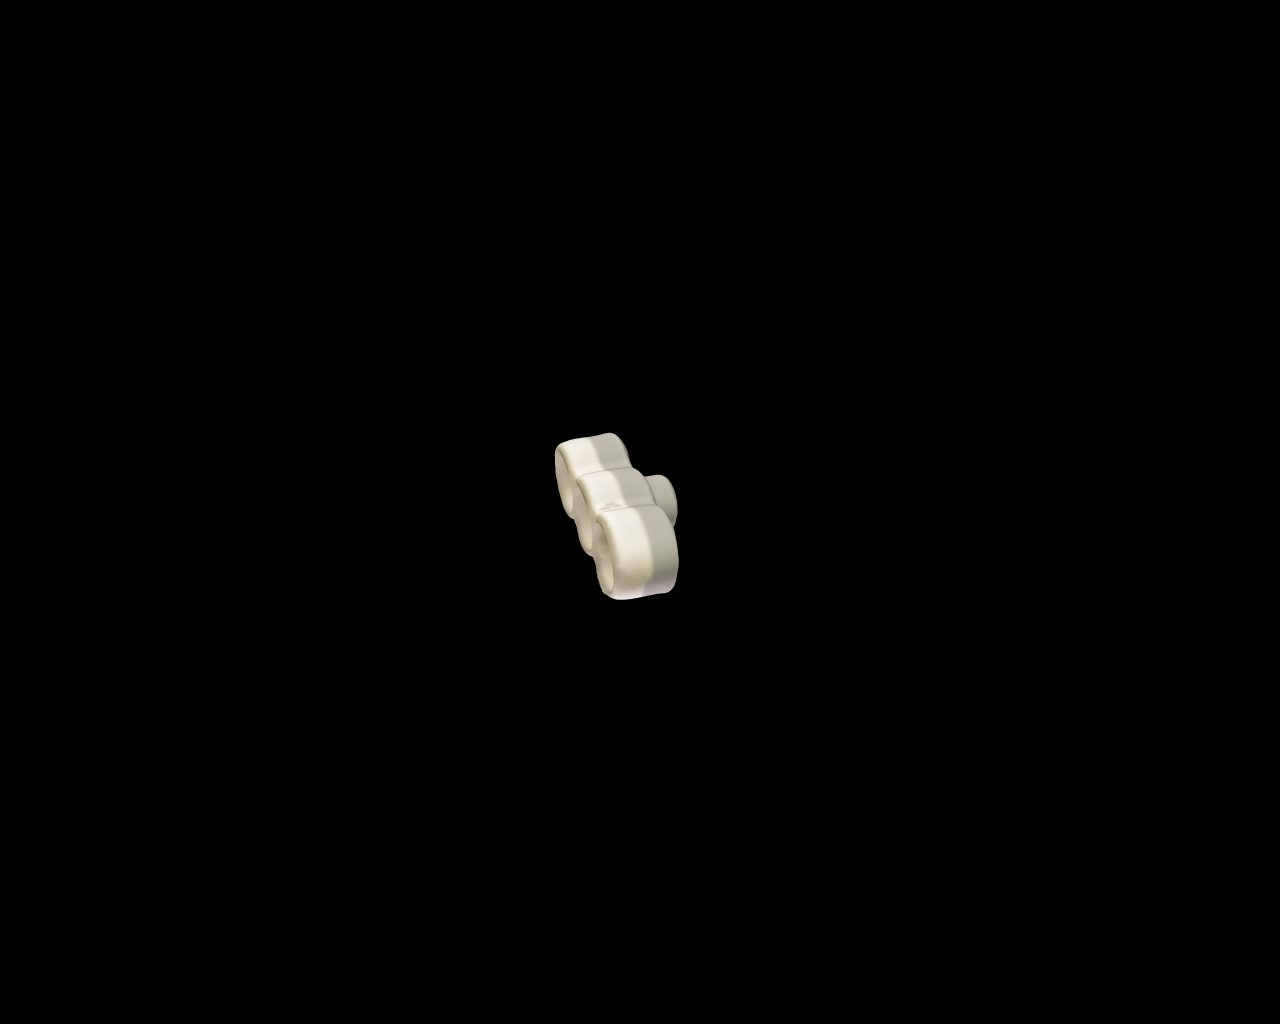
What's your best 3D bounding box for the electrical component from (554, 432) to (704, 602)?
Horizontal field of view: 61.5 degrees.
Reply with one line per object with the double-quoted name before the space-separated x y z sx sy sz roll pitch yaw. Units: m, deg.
"electrical component" 0.001 -0.003 0.650 0.074 0.052 0.138 -10 35 -15
